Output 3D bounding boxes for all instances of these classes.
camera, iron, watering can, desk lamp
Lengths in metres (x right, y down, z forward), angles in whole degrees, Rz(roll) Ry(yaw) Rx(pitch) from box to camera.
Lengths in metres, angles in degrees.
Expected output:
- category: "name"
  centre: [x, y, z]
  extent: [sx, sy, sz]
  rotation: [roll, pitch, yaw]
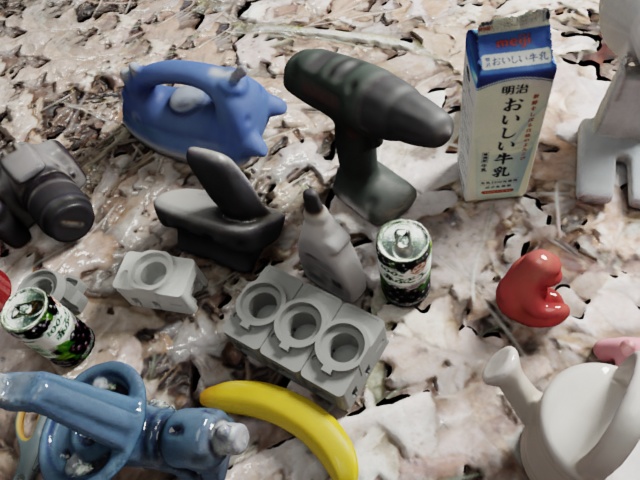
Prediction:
- category: "camera"
  centre: [-0.369, -0.053, 0.744]
  extent: [0.143, 0.101, 0.136]
  rotation: [-40, 60, -15]
- category: "iron"
  centre: [-0.184, -0.189, 0.771]
  extent: [0.257, 0.142, 0.119]
  rotation: [10, 60, 16]
- category: "watering can"
  centre: [0.214, 0.148, 0.452]
  extent: [0.172, 0.194, 0.101]
  rotation: [7, 60, 15]
- category: "desk lamp"
  centre: [0.356, -0.175, 0.618]
  extent: [0.117, 0.214, 0.203]
  rotation: [7, 60, 15]

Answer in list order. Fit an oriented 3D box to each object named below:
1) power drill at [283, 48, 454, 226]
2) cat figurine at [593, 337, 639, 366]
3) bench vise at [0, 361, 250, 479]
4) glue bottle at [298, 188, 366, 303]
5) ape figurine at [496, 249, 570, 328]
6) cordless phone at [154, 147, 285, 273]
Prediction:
- category: "power drill"
  centre: [0.055, -0.112, 0.637]
  extent: [0.076, 0.209, 0.229]
  rotation: [-41, 60, -15]
- category: "cat figurine"
  centre: [0.325, 0.091, 0.513]
  extent: [0.127, 0.118, 0.067]
  rotation: [-11, 57, 4]
- category: "bench vise"
  centre: [-0.175, 0.151, 0.507]
  extent: [0.207, 0.220, 0.121]
  rotation: [-15, 56, 1]
- category: "glue bottle"
  centre: [0.005, 0.002, 0.596]
  extent: [0.078, 0.173, 0.037]
  rotation: [31, 68, 26]
- category: "ape figurine"
  centre: [0.219, 0.043, 0.579]
  extent: [0.076, 0.092, 0.078]
  rotation: [0, 58, 11]
- category: "cordless phone"
  centre: [-0.128, -0.054, 0.649]
  extent: [0.147, 0.185, 0.094]
  rotation: [13, 61, 18]
